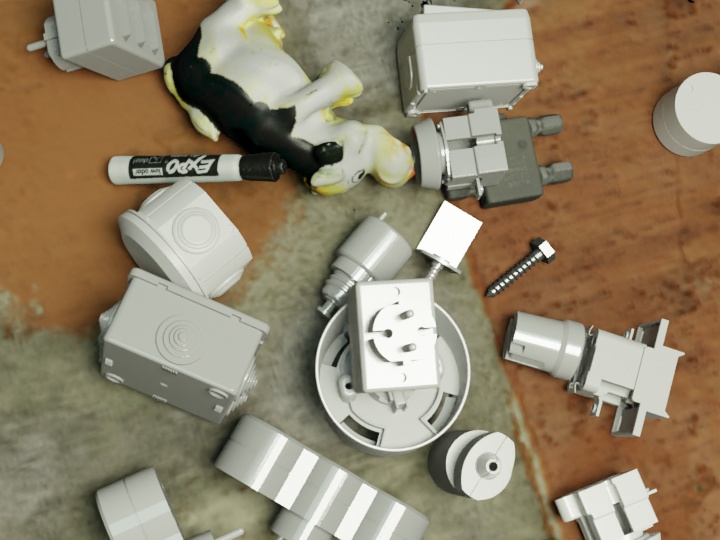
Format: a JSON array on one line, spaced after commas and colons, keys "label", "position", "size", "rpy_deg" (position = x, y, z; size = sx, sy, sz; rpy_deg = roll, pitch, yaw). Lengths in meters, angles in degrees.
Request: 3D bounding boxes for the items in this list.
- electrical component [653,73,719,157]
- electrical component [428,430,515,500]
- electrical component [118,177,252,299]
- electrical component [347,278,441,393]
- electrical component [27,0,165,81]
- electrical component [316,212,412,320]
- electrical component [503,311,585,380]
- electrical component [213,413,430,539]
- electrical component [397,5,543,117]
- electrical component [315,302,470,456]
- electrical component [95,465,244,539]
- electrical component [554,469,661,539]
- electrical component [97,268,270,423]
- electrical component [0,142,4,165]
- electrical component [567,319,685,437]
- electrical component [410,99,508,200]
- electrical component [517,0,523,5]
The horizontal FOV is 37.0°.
[{"label": "electrical component", "position": [0.285, -0.124, 0.761], "size": [0.138, 0.074, 0.052], "rpy_deg": [-16, 85, -11]}, {"label": "electrical component", "position": [0.073, 0.124, 0.685], "size": [0.043, 0.081, 0.043], "rpy_deg": [1, 81, -9]}, {"label": "electrical component", "position": [-0.110, -0.014, 0.676], "size": [0.051, 0.080, 0.080], "rpy_deg": [-41, 90, -18]}, {"label": "electrical component", "position": [0.023, 0.038, 0.633], "size": [0.047, 0.077, 0.065], "rpy_deg": [-3, 83, -10]}, {"label": "electrical component", "position": [-0.178, -0.151, 0.696], "size": [0.077, 0.066, 0.047], "rpy_deg": [-12, 83, 18]}, {"label": "electrical component", "position": [0.000, 0.000, 0.712], "size": [0.040, 0.040, 0.078], "rpy_deg": [40, 78, -2]}, {"label": "electrical component", "position": [0.124, 0.050, 0.726], "size": [0.046, 0.040, 0.040], "rpy_deg": [15, 79, -2]}, {"label": "electrical component", "position": [-0.032, 0.156, 0.677], "size": [0.138, 0.052, 0.073], "rpy_deg": [31, 78, -4]}, {"label": "electrical component", "position": [0.078, -0.145, 0.735], "size": [0.096, 0.062, 0.061], "rpy_deg": [-5, 83, -10]}, {"label": "electrical component", "position": [0.019, 0.069, 0.690], "size": [0.099, 0.064, 0.099], "rpy_deg": [2, 69, -6]}, {"label": "electrical component", "position": [-0.102, 0.184, 0.661], "size": [0.074, 0.052, 0.138], "rpy_deg": [-23, 86, -12]}, {"label": "electrical component", "position": [0.170, 0.167, 0.714], "size": [0.066, 0.048, 0.055], "rpy_deg": [-19, 78, -12]}, {"label": "electrical component", "position": [-0.110, 0.050, 0.657], "size": [0.100, 0.099, 0.048], "rpy_deg": [24, 66, -5]}, {"label": "electrical component", "position": [-0.269, -0.058, 0.666], "size": [0.054, 0.059, 0.095], "rpy_deg": [31, 78, -4]}, {"label": "electrical component", "position": [0.178, 0.070, 0.731], "size": [0.064, 0.042, 0.081], "rpy_deg": [19, 79, -6]}, {"label": "electrical component", "position": [0.064, -0.079, 0.713], "size": [0.055, 0.048, 0.066], "rpy_deg": [-8, 80, -4]}, {"label": "electrical component", "position": [0.121, -0.234, 0.766], "size": [0.081, 0.042, 0.063], "rpy_deg": [-30, 86, -13]}]
